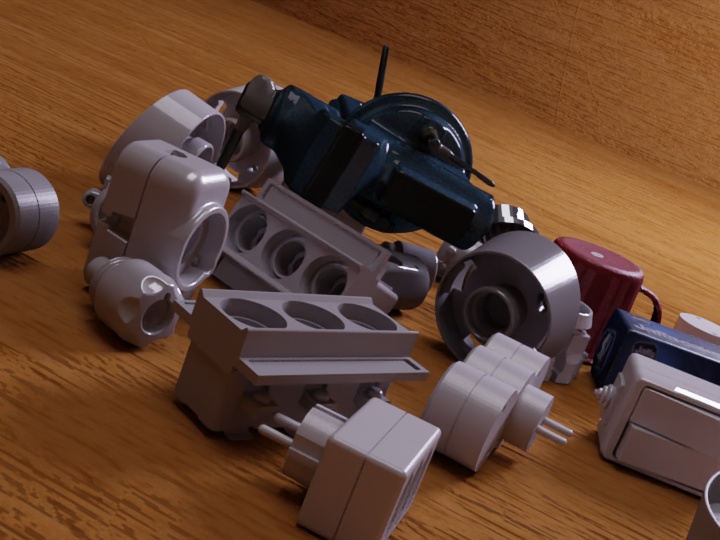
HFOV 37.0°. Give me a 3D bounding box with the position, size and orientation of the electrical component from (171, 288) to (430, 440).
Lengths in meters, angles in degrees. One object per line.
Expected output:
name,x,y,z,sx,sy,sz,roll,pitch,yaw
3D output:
electrical component,-0.034,0.050,0.577,0.121,0.063,0.079,4,23,-45

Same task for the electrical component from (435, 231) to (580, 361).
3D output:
electrical component,0.105,0.025,0.772,0.099,0.099,0.064,29,24,25

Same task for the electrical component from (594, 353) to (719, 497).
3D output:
electrical component,0.199,0.101,0.705,0.096,0.061,0.061,22,16,4

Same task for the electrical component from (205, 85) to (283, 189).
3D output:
electrical component,-0.104,-0.123,1.000,0.099,0.099,0.064,28,23,23

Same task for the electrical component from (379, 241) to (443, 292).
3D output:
electrical component,0.027,-0.005,0.874,0.078,0.040,0.040,15,17,-20

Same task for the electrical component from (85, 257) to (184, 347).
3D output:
electrical component,-0.133,0.013,0.612,0.062,0.043,0.043,32,19,36

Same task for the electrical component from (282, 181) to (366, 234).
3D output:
electrical component,-0.025,-0.061,0.973,0.096,0.061,0.061,26,15,-9

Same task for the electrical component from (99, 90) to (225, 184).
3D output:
electrical component,-0.154,-0.096,0.853,0.064,0.099,0.099,30,17,9

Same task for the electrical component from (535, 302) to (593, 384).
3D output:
electrical component,0.142,0.047,0.817,0.078,0.057,0.058,11,19,-31

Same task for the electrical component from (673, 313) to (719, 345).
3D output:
electrical component,0.356,0.071,0.977,0.138,0.073,0.052,26,17,19

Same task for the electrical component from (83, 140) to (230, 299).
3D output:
electrical component,-0.120,-0.024,0.655,0.059,0.095,0.054,25,17,16

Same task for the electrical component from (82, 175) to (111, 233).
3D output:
electrical component,-0.161,-0.038,0.744,0.066,0.048,0.055,18,9,-12

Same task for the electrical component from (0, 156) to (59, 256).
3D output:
electrical component,-0.246,-0.056,0.680,0.138,0.052,0.074,26,17,17

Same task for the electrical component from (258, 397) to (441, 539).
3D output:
electrical component,-0.011,0.088,0.509,0.077,0.047,0.066,25,16,13

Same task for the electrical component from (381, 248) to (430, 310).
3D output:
electrical component,0.000,0.000,0.821,0.077,0.043,0.079,4,23,-46

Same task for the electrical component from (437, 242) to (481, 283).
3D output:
electrical component,0.099,-0.005,0.962,0.062,0.048,0.048,30,17,7

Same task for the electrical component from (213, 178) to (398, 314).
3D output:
electrical component,-0.037,-0.001,0.735,0.121,0.078,0.063,33,-2,36

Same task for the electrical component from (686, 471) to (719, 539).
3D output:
electrical component,0.226,0.149,0.573,0.099,0.064,0.099,19,16,-6

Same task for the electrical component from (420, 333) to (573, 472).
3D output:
electrical component,0.092,0.084,0.644,0.074,0.052,0.138,26,17,17
